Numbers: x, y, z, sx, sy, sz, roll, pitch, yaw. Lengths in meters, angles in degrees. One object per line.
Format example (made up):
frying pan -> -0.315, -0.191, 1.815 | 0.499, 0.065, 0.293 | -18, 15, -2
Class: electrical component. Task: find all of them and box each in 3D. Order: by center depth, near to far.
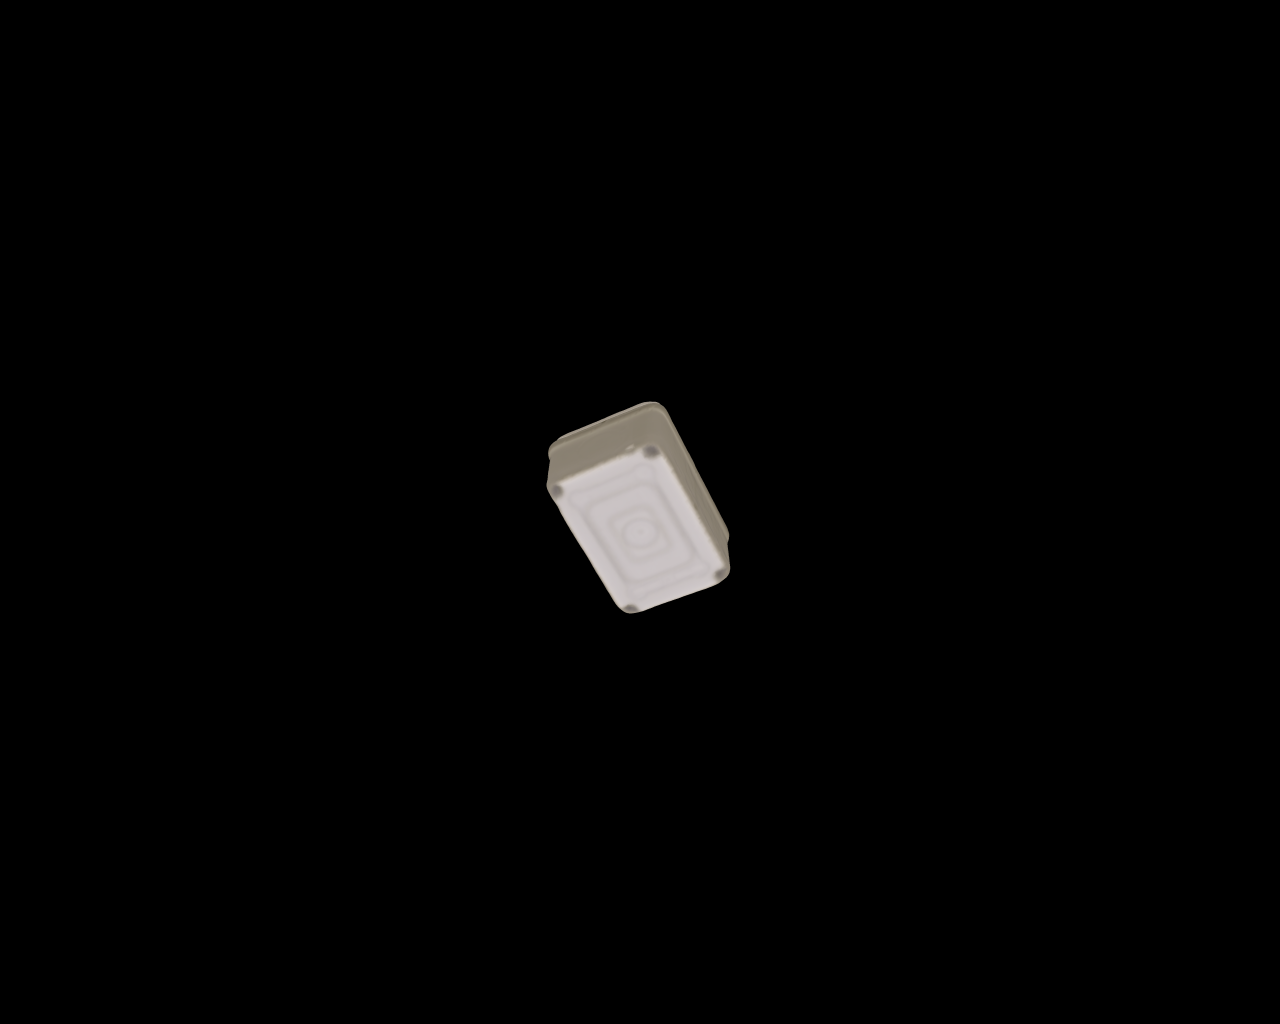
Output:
electrical component -> 0.001, -0.003, 0.650 | 0.078, 0.113, 0.057 | -21, 32, 14
